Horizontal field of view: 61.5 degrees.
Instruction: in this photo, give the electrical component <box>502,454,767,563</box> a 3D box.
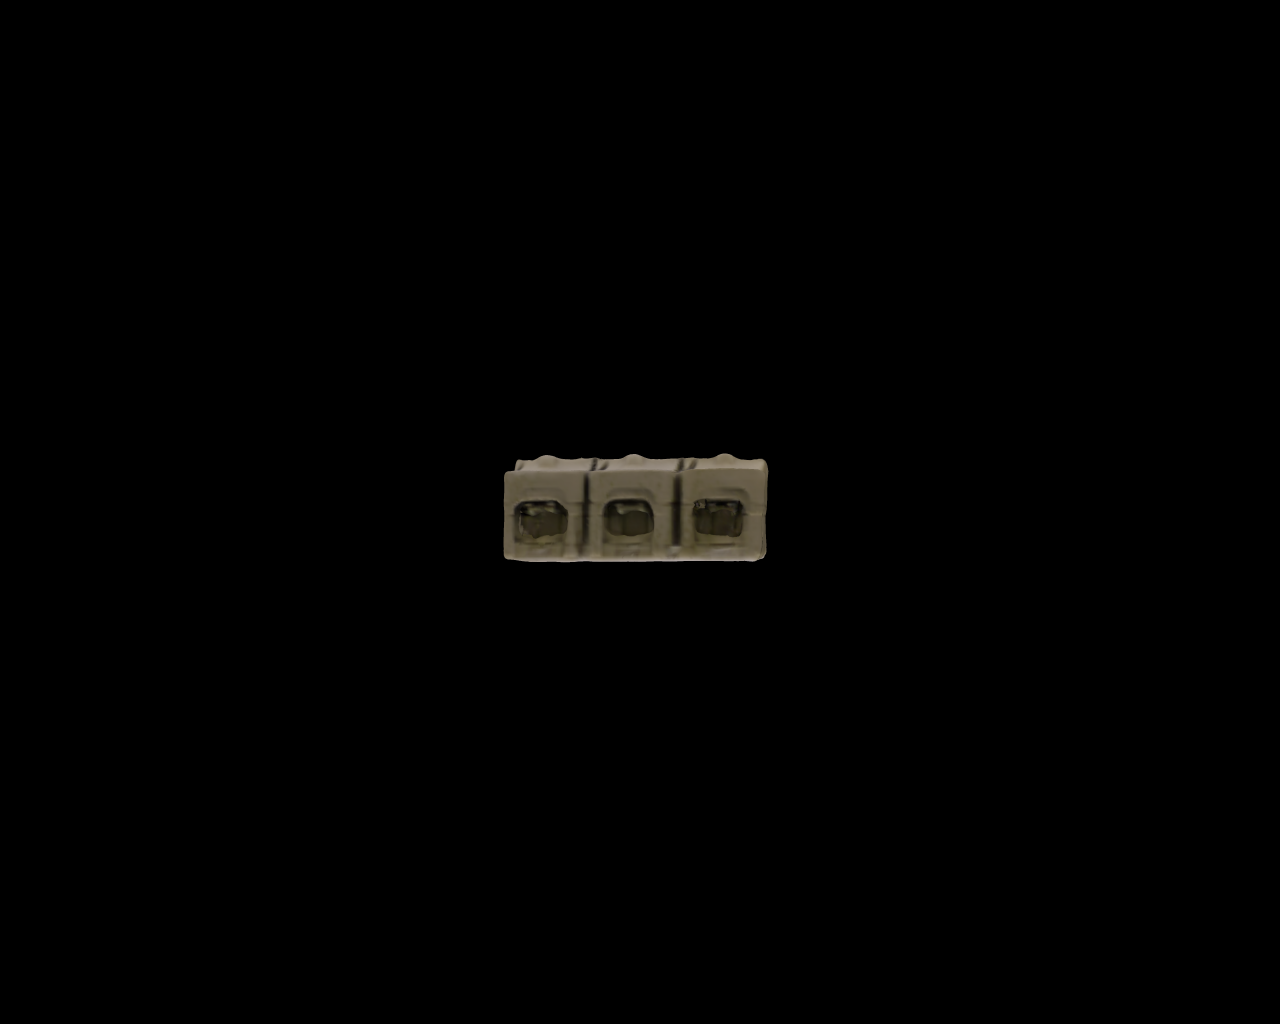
[{"bbox_3d":[0.001,-0.003,0.650,0.150,0.061,0.089,0,0,9],"label":"electrical component"}]
